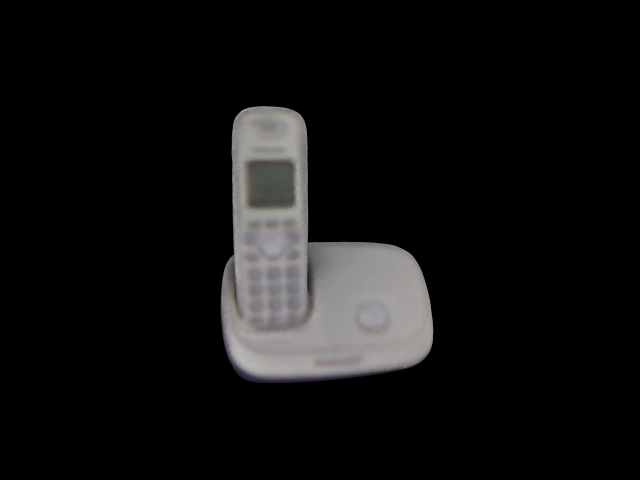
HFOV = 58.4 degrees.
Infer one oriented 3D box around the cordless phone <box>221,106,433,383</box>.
[{"bbox_3d":[0.004,0.001,0.400,0.148,0.185,0.094,-2,12,-11],"label":"cordless phone"}]
